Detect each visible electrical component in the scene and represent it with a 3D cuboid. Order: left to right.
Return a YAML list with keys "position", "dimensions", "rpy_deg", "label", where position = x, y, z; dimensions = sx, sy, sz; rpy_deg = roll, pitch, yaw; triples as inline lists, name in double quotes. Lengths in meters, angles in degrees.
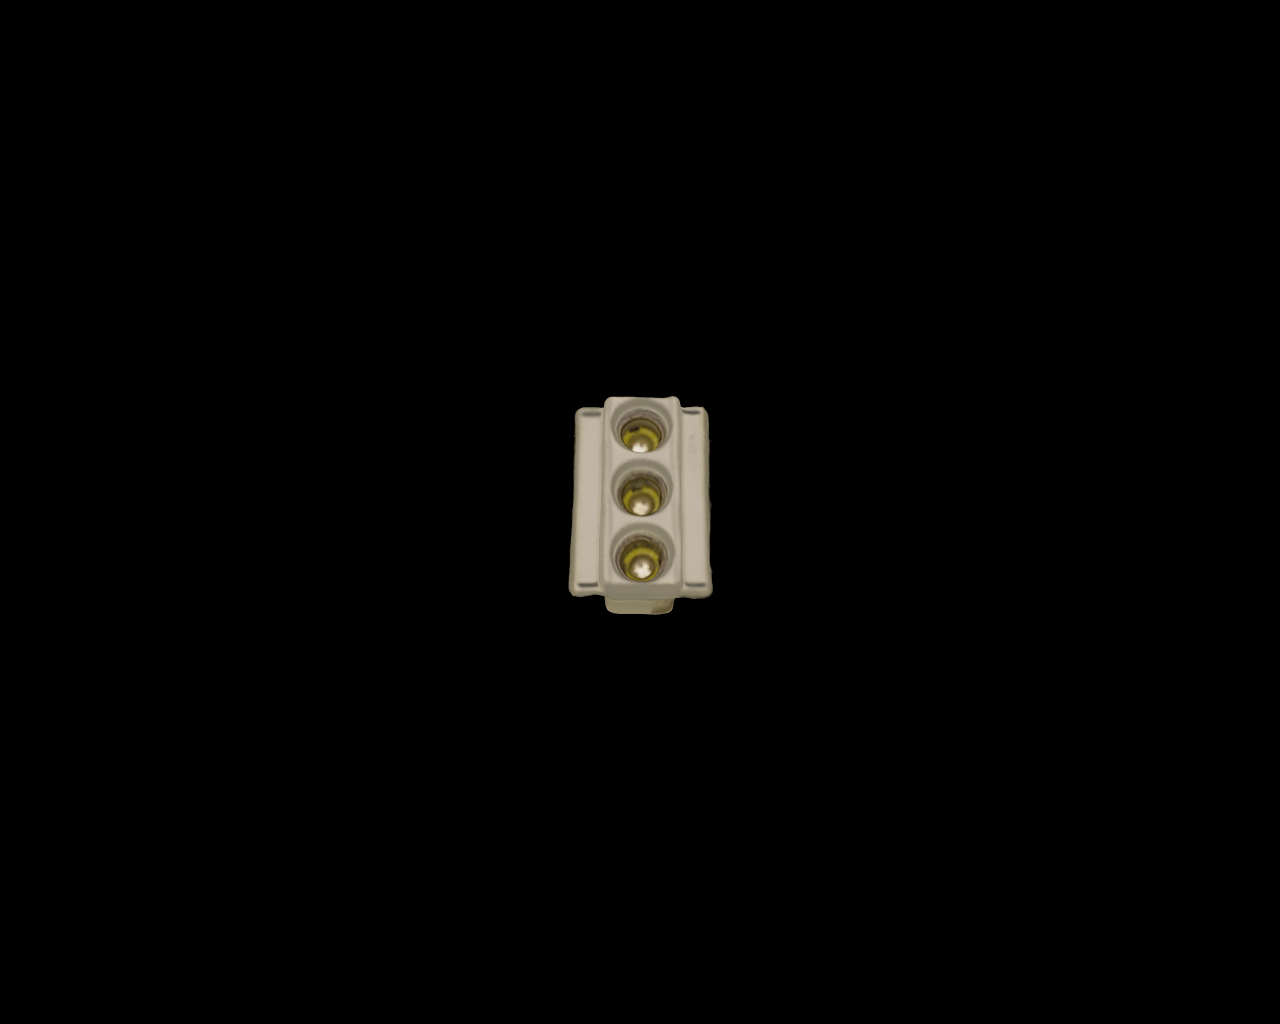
- position: [0.001, -0.003, 0.650]
  dimensions: [0.079, 0.121, 0.063]
  rpy_deg: [0, -24, 0]
  label: "electrical component"
